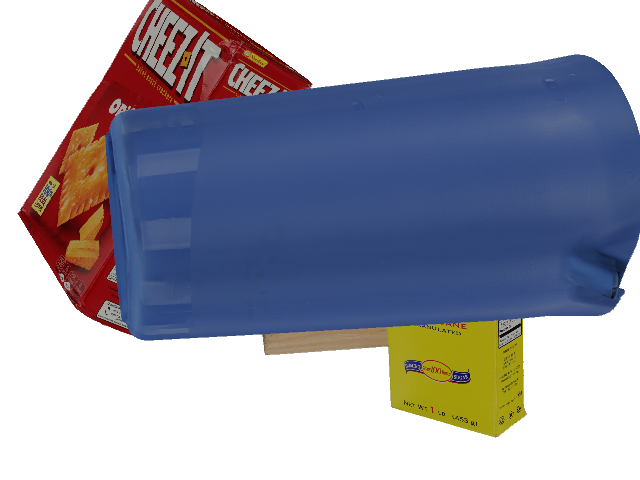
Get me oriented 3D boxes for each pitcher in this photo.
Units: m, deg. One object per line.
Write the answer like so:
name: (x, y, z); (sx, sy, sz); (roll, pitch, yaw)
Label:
pitcher: (0.019, -0.023, 0.529); (0.242, 0.145, 0.149); (-5, -8, -12)

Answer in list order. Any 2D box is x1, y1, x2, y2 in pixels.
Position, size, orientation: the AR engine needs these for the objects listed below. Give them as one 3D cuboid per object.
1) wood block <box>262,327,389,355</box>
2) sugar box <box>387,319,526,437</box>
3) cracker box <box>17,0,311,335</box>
wood block: (0.049, 0.035, 0.946); (0.206, 0.091, 0.090); (-4, -44, -7)
sugar box: (0.090, 0.038, 0.731); (0.094, 0.176, 0.048); (9, 22, 40)
cracker box: (-0.121, -0.062, 0.766); (0.072, 0.214, 0.164); (26, 11, -37)
